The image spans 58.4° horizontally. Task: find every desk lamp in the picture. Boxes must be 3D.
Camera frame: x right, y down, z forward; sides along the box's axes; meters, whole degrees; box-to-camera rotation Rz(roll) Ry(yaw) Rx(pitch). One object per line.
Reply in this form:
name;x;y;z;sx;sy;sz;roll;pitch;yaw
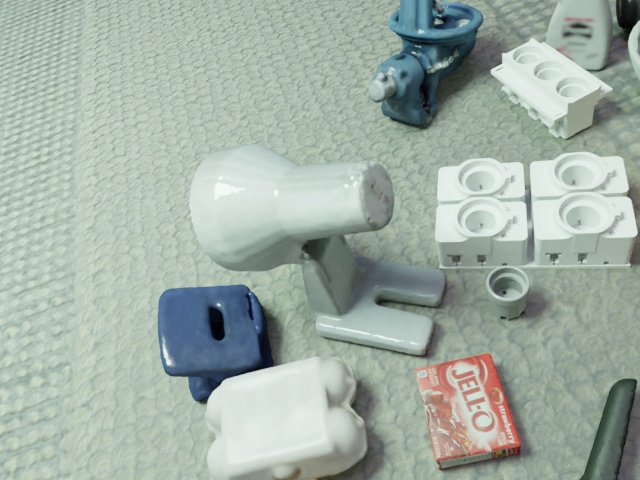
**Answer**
desk lamp;0.005;0.002;0.549;0.202;0.214;0.118;7;57;23

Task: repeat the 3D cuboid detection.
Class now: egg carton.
egg carton;-0.033;0.170;0.527;0.150;0.069;0.107;-16;51;6

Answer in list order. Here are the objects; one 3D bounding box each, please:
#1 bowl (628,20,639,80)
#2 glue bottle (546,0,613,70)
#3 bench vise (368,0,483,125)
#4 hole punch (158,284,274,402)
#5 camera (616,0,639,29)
bowl;0.438;-0.200;0.651;0.167;0.075;0.167;-9;52;12
glue bottle;0.317;-0.285;0.692;0.078;0.173;0.037;10;58;25
bench vise;0.132;-0.265;0.707;0.121;0.220;0.207;7;56;23
hole punch;-0.108;0.096;0.595;0.101;0.091;0.108;-20;50;3
camera;0.454;-0.329;0.727;0.136;0.101;0.143;-4;53;16
